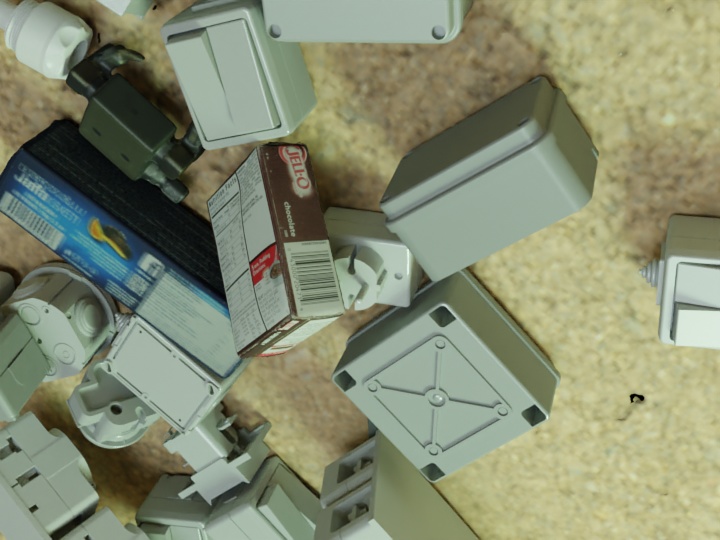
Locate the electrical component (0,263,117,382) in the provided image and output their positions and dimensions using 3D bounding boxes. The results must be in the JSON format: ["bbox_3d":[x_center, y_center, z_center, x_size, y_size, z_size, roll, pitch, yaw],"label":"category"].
[{"bbox_3d":[-0.224,0.039,0.795,0.080,0.051,0.080,8,121,14],"label":"electrical component"}]

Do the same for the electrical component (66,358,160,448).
[{"bbox_3d":[-0.181,0.099,0.805,0.058,0.078,0.057,61,143,17],"label":"electrical component"}]

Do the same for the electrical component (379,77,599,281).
[{"bbox_3d":[0.075,-0.053,0.626,0.113,0.078,0.057,-28,110,29],"label":"electrical component"}]

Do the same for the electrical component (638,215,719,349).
[{"bbox_3d":[0.211,0.010,0.626,0.096,0.061,0.061,5,120,16],"label":"electrical component"}]

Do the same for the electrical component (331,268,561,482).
[{"bbox_3d":[0.057,0.070,0.715,0.109,0.056,0.108,-36,103,31],"label":"electrical component"}]

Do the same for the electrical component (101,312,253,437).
[{"bbox_3d":[-0.133,0.058,0.773,0.096,0.061,0.061,40,125,2],"label":"electrical component"}]

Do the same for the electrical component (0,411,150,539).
[{"bbox_3d":[-0.225,0.210,0.844,0.186,0.060,0.105,47,146,12],"label":"electrical component"}]

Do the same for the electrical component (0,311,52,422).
[{"bbox_3d":[-0.281,0.073,0.758,0.096,0.061,0.061,-14,116,20],"label":"electrical component"}]

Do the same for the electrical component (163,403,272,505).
[{"bbox_3d":[-0.111,0.135,0.818,0.081,0.042,0.063,-35,100,30],"label":"electrical component"}]

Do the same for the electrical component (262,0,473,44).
[{"bbox_3d":[0.003,-0.169,0.595,0.113,0.057,0.078,4,120,16],"label":"electrical component"}]

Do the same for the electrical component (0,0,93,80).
[{"bbox_3d":[-0.206,-0.151,0.684,0.062,0.043,0.043,29,124,3],"label":"electrical component"}]

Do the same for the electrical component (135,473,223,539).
[{"bbox_3d":[-0.135,0.220,0.863,0.062,0.061,0.096,1,119,18],"label":"electrical component"}]

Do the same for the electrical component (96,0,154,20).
[{"bbox_3d":[-0.168,-0.207,0.625,0.121,0.078,0.063,34,102,-2],"label":"electrical component"}]

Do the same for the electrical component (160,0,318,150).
[{"bbox_3d":[-0.075,-0.126,0.643,0.062,0.061,0.096,-7,116,22],"label":"electrical component"}]

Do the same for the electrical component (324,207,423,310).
[{"bbox_3d":[0.000,0.000,0.682,0.066,0.076,0.047,8,121,14],"label":"electrical component"}]

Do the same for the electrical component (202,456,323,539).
[{"bbox_3d":[-0.060,0.200,0.826,0.061,0.061,0.096,-33,104,31],"label":"electrical component"}]

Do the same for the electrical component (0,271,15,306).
[{"bbox_3d":[-0.292,0.045,0.818,0.050,0.055,0.089,12,122,12],"label":"electrical component"}]

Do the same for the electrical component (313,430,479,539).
[{"bbox_3d":[0.045,0.220,0.762,0.060,0.105,0.186,-35,108,17],"label":"electrical component"}]
